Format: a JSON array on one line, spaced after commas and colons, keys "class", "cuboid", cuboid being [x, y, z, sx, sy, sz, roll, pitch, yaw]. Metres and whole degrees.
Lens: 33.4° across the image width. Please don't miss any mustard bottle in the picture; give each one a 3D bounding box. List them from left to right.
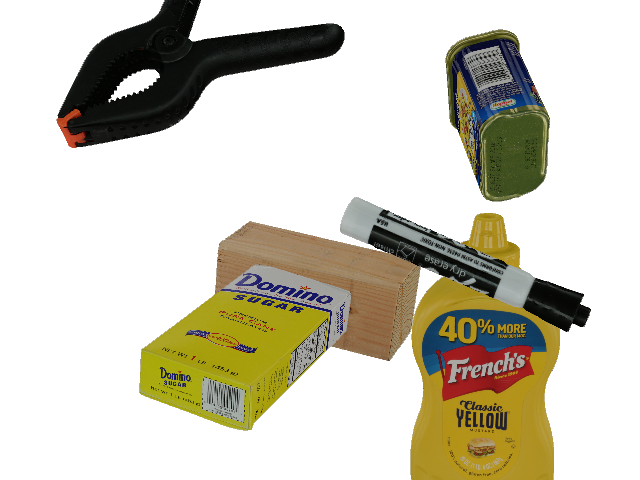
[{"class": "mustard bottle", "cuboid": [0.109, 0.076, 0.705, 0.096, 0.192, 0.058, 2, 15, 11]}]

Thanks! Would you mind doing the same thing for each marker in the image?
[{"class": "marker", "cuboid": [0.067, 0.011, 0.495, 0.121, 0.020, 0.020, 24, 6, 13]}]

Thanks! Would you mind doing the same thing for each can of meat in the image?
[{"class": "can of meat", "cuboid": [0.135, -0.092, 0.806, 0.057, 0.084, 0.102, -14, -37, 0]}]

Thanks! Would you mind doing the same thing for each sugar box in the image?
[{"class": "sugar box", "cuboid": [-0.053, 0.076, 0.826, 0.093, 0.048, 0.176, 16, 29, 20]}]

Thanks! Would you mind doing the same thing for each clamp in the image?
[{"class": "clamp", "cuboid": [-0.097, -0.134, 0.783, 0.165, 0.209, 0.036, 35, -21, 26]}]

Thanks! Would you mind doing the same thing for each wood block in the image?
[{"class": "wood block", "cuboid": [-0.004, 0.053, 1.177, 0.206, 0.091, 0.090, 13, 23, 17]}]
